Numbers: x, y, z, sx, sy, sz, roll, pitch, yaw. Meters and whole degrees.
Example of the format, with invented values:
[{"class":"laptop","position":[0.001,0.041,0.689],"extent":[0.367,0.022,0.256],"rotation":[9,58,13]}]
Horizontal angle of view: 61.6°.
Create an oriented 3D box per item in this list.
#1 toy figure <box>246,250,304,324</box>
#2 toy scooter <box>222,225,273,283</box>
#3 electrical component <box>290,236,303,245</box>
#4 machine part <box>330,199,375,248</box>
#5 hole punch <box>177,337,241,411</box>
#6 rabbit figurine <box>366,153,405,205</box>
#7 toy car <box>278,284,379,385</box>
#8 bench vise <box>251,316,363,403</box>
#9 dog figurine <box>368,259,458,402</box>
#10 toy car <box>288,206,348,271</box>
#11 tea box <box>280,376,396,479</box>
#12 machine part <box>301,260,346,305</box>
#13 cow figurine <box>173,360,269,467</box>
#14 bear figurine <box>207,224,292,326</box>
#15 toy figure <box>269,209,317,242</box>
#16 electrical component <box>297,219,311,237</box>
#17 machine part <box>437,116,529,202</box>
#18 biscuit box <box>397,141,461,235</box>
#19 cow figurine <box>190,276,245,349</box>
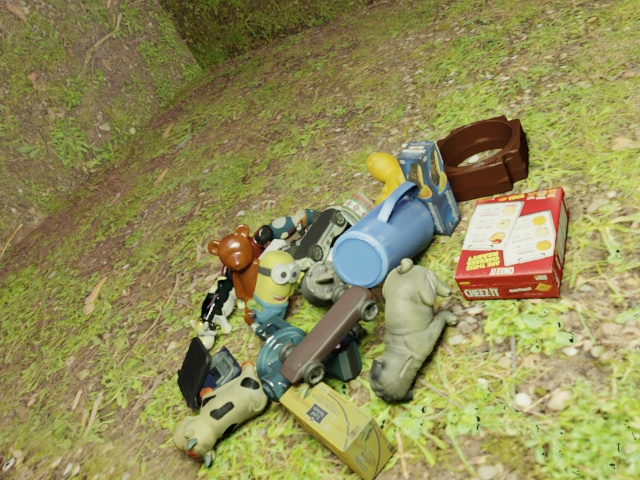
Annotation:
[{"class":"toy figure","position":[-0.103,0.109,1.124],"extent":[0.089,0.180,0.082],"rotation":[27,22,23]},{"class":"toy scooter","position":[-0.194,0.040,1.384],"extent":[0.184,0.075,0.135],"rotation":[-56,17,-16]},{"class":"electrical component","position":[-0.032,0.037,1.278],"extent":[0.075,0.047,0.119],"rotation":[-23,31,16]},{"class":"machine part","position":[0.084,-0.030,1.262],"extent":[0.179,0.056,0.179],"rotation":[-23,33,16]},{"class":"hole punch","position":[-0.229,0.275,1.103],"extent":[0.142,0.092,0.115],"rotation":[33,99,53]},{"class":"rabbit figurine","position":[0.182,-0.141,1.225],"extent":[0.162,0.121,0.173],"rotation":[-9,47,-41]},{"class":"toy car","position":[0.015,0.157,0.894],"extent":[0.202,0.053,0.089],"rotation":[-48,41,-17]},{"class":"bench vise","position":[-0.042,0.194,1.007],"extent":[0.223,0.128,0.241],"rotation":[-40,36,-22]},{"class":"dog figurine","position":[0.130,0.147,0.879],"extent":[0.121,0.172,0.190],"rotation":[-12,28,47]},{"class":"toy car","position":[-0.002,-0.004,1.196],"extent":[0.074,0.056,0.202],"rotation":[-3,41,40]},{"class":"tea box","position":[0.024,0.287,0.839],"extent":[0.068,0.098,0.170],"rotation":[-45,32,-21]},{"class":"machine part","position":[0.005,0.087,1.070],"extent":[0.079,0.079,0.243],"rotation":[-39,-5,-11]},{"class":"cow figurine","position":[-0.180,0.323,0.985],"extent":[0.195,0.085,0.127],"rotation":[-32,25,-2]},{"class":"bear figurine","position":[-0.159,0.073,1.197],"extent":[0.120,0.195,0.132],"rotation":[-27,33,2]},{"class":"toy figure","position":[-0.071,-0.043,1.415],"extent":[0.154,0.057,0.064],"rotation":[-26,74,9]},{"class":"electrical component","position":[-0.012,-0.030,1.353],"extent":[0.102,0.045,0.078],"rotation":[-24,31,13]},{"class":"machine part","position":[0.358,-0.186,1.211],"extent":[0.202,0.087,0.201],"rotation":[-10,38,29]},{"class":"biscuit box","position":[0.226,-0.103,1.097],"extent":[0.063,0.202,0.059],"rotation":[9,48,45]},{"class":"cow figurine","position":[-0.243,0.168,1.233],"extent":[0.068,0.098,0.167],"rotation":[0,43,33]}]
